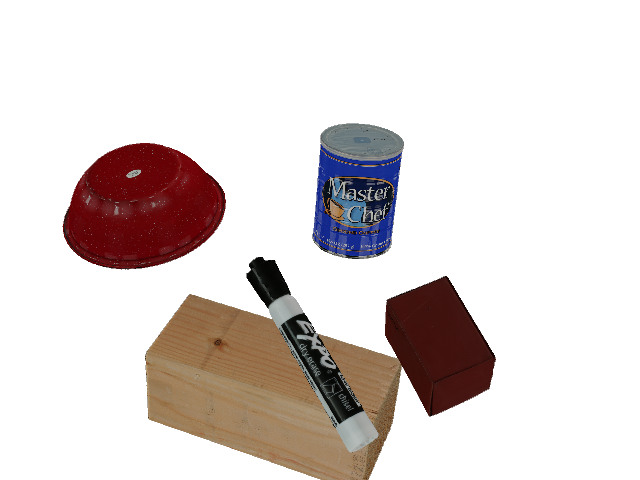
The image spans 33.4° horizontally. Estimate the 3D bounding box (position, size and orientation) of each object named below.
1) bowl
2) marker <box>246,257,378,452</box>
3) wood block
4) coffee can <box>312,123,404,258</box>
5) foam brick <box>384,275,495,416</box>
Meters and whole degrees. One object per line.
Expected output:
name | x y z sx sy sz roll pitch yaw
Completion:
bowl | -0.175 -0.045 1.031 0.162 0.055 0.162 -4 42 4
marker | -0.007 0.060 0.591 0.020 0.121 0.020 -29 -18 -10
wood block | -0.042 0.133 0.948 0.206 0.090 0.090 17 41 14
coffee can | 0.046 -0.062 1.333 0.103 0.140 0.103 4 28 -2
foam brick | 0.086 0.076 0.777 0.051 0.078 0.053 -20 -33 -12
